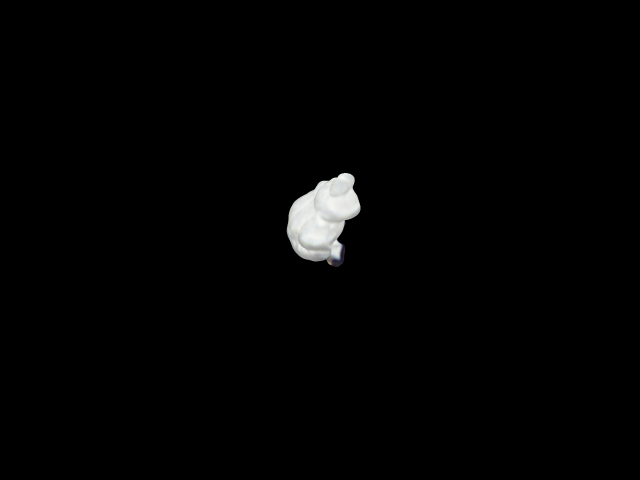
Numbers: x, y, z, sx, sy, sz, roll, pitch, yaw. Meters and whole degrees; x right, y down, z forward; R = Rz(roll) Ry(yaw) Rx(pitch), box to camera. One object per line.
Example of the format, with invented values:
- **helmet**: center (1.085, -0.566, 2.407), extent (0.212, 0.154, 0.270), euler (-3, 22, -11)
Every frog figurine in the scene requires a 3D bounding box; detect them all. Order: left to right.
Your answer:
- **frog figurine**: center (0.003, -0.043, 0.850), extent (0.123, 0.140, 0.156), euler (18, -27, 10)
